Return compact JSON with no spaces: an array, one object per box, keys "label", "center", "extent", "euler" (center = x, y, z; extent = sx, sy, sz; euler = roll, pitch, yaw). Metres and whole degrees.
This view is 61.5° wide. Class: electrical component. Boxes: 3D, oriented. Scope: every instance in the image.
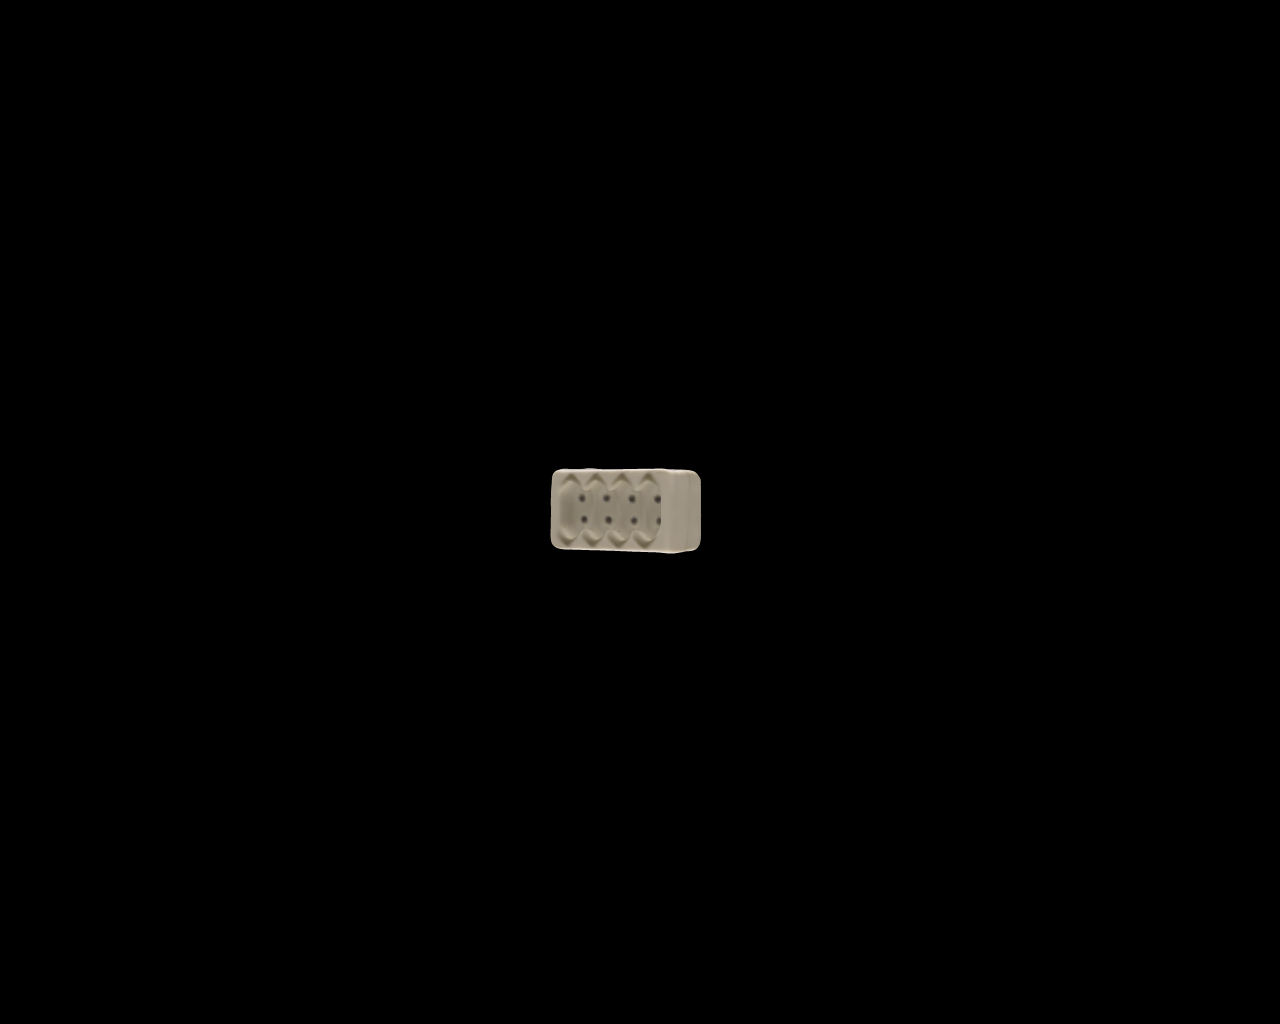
[{"label":"electrical component","center":[0.001,-0.003,0.650],"extent":[0.083,0.047,0.076],"euler":[2,4,31]}]
